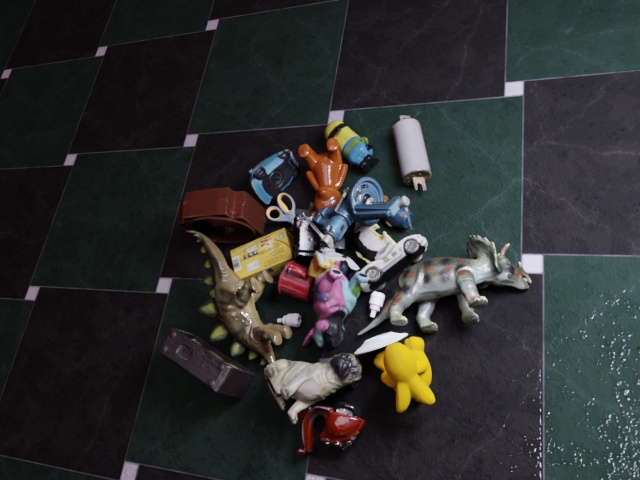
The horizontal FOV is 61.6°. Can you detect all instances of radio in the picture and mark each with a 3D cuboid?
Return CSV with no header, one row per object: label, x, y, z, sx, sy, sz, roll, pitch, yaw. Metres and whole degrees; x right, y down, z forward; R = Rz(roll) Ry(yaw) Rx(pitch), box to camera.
radio,-0.287,0.304,1.344,0.230,0.131,0.073,23,79,28

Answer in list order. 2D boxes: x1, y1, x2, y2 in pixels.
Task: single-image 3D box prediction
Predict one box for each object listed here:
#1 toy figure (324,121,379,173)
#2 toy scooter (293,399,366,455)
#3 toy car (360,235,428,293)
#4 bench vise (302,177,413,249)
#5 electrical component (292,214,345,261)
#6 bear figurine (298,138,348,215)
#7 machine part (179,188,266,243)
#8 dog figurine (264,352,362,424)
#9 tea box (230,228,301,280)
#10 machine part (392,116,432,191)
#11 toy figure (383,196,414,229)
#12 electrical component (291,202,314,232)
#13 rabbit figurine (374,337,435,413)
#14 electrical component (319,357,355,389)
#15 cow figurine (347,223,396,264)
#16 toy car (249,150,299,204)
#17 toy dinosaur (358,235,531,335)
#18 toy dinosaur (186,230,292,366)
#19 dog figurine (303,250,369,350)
toy figure,0.085,-0.264,1.487,0.082,0.089,0.180,-35,57,-7
toy scooter,0.010,0.424,1.209,0.184,0.075,0.135,5,69,26
toy car,0.178,0.057,1.312,0.202,0.073,0.056,-37,58,2
bench vise,0.100,-0.070,1.276,0.241,0.128,0.224,0,34,46
electrical component,-0.003,-0.004,1.386,0.134,0.058,0.115,2,77,-16
bear figurine,0.011,-0.154,1.445,0.120,0.131,0.196,-8,58,16
machine part,-0.265,-0.060,1.462,0.202,0.200,0.087,-6,67,18
dog figurine,-0.017,0.302,1.223,0.190,0.121,0.173,-25,40,-21
tea box,-0.147,0.048,1.444,0.170,0.068,0.098,-20,62,11
machine part,0.241,-0.233,1.420,0.079,0.079,0.243,-14,64,15
toy figure,0.169,-0.079,1.389,0.155,0.057,0.064,33,75,35
electrical component,-0.045,-0.062,1.483,0.063,0.021,0.094,8,71,24
rabbit figurine,0.176,0.284,1.154,0.122,0.173,0.162,-16,58,9
electrical component,0.021,0.318,1.268,0.119,0.047,0.075,-13,62,16
cow figurine,0.112,-0.013,1.378,0.098,0.068,0.167,-44,58,4
toy car,-0.143,-0.190,1.536,0.103,0.109,0.161,24,67,46
toy dinosaur,0.268,0.102,1.239,0.405,0.131,0.192,-12,51,20
toy dinosaur,-0.213,0.156,1.358,0.199,0.105,0.471,-29,74,21
dog figurine,0.019,0.155,1.287,0.192,0.108,0.219,46,121,57
